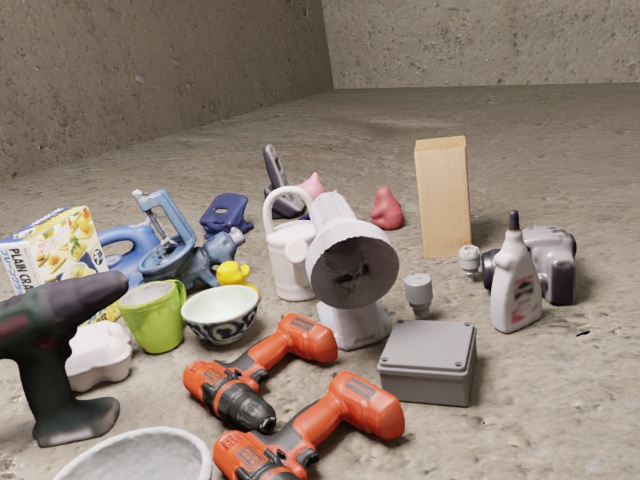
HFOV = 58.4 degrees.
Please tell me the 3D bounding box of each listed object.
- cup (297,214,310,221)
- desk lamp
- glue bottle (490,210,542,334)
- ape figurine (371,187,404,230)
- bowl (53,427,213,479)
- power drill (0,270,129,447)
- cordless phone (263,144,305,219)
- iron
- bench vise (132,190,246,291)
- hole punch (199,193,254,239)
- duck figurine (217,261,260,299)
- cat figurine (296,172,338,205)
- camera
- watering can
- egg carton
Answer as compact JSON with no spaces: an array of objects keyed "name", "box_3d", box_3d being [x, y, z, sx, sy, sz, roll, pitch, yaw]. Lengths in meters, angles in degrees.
[{"name":"cup","box_3d":[0.010,0.004,1.103,0.092,0.095,0.117,-19,23,-22]},{"name":"desk lamp","box_3d":[0.036,0.048,0.817,0.118,0.214,0.203,-12,22,-6]},{"name":"glue bottle","box_3d":[0.269,0.040,0.792,0.078,0.173,0.037,-21,24,-25]},{"name":"ape figurine","box_3d":[0.143,-0.072,1.240,0.078,0.092,0.076,-17,23,-18]},{"name":"bowl","box_3d":[-0.181,0.265,0.556,0.167,0.075,0.167,-8,21,4]},{"name":"power drill","box_3d":[-0.331,0.150,0.726,0.229,0.209,0.075,-11,22,-3]},{"name":"cordless phone","box_3d":[-0.095,-0.156,1.429,0.094,0.185,0.147,-7,22,7]},{"name":"iron","box_3d":[-0.417,0.047,1.117,0.259,0.141,0.118,-21,24,-26]},{"name":"bench vise","box_3d":[-0.255,-0.005,1.069,0.208,0.220,0.121,-23,25,-31]},{"name":"hole punch","box_3d":[-0.224,-0.055,1.359,0.108,0.091,0.101,5,26,33]},{"name":"duck figurine","box_3d":[-0.157,0.081,0.994,0.077,0.086,0.105,11,30,43]},{"name":"cat figurine","box_3d":[-0.001,-0.097,1.331,0.127,0.118,0.067,13,31,44]},{"name":"camera","box_3d":[0.323,0.029,0.898,0.136,0.101,0.143,-4,22,13]},{"name":"watering can","box_3d":[-0.040,0.003,0.992,0.101,0.194,0.172,-19,23,-22]},{"name":"egg carton","box_3d":[-0.357,0.178,0.857,0.150,0.069,0.107,-15,22,-14]}]
